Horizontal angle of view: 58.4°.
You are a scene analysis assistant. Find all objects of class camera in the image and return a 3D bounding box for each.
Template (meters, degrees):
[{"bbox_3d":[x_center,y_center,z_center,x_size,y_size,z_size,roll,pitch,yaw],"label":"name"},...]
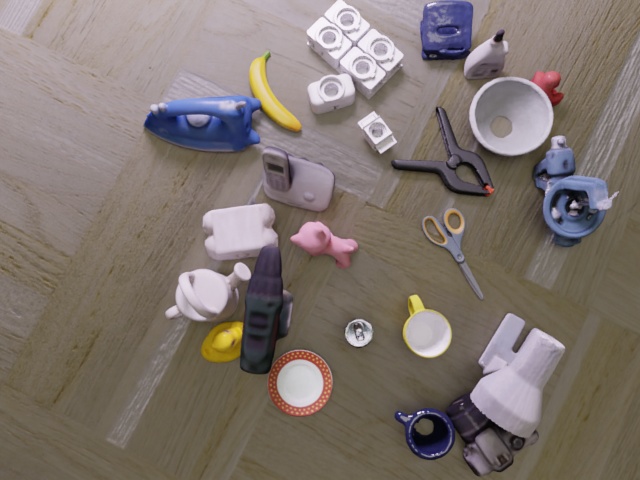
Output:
[{"bbox_3d":[0.316,0.354,1.082,0.143,0.101,0.137,-35,82,-3],"label":"camera"}]

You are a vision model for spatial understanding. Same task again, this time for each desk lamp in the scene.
[{"bbox_3d":[0.357,0.238,1.040,0.118,0.213,0.203,31,84,6],"label":"desk lamp"}]

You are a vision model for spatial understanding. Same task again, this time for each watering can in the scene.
[{"bbox_3d":[-0.215,0.100,1.088,0.101,0.194,0.173,38,85,7],"label":"watering can"}]

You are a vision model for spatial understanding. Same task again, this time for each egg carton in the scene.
[{"bbox_3d":[-0.161,-0.015,1.165,0.150,0.069,0.107,-8,82,1],"label":"egg carton"}]

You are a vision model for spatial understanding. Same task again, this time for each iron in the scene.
[{"bbox_3d":[-0.253,-0.253,1.165,0.258,0.141,0.119,0,82,2],"label":"iron"}]

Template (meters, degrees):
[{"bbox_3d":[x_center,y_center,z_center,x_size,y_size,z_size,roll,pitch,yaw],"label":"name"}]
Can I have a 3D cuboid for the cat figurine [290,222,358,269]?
[{"bbox_3d":[0.010,0.004,1.132,0.127,0.118,0.067,20,83,5],"label":"cat figurine"}]

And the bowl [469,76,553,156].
[{"bbox_3d":[0.384,-0.244,1.177,0.167,0.075,0.167,0,82,2],"label":"bowl"}]

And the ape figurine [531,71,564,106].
[{"bbox_3d":[0.465,-0.315,1.176,0.076,0.092,0.078,-19,82,-1],"label":"ape figurine"}]

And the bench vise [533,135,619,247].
[{"bbox_3d":[0.469,-0.097,1.081,0.121,0.220,0.207,-27,82,-2],"label":"bench vise"}]

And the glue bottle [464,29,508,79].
[{"bbox_3d":[0.342,-0.375,1.147,0.078,0.173,0.037,-2,82,2],"label":"glue bottle"}]

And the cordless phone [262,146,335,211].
[{"bbox_3d":[-0.045,-0.126,1.119,0.147,0.185,0.094,13,83,4],"label":"cordless phone"}]

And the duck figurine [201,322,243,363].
[{"bbox_3d":[-0.190,0.202,1.127,0.104,0.086,0.077,-29,82,-2],"label":"duck figurine"}]

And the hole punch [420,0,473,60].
[{"bbox_3d":[0.267,-0.438,1.200,0.108,0.091,0.101,-2,82,2],"label":"hole punch"}]

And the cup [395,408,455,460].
[{"bbox_3d":[0.191,0.356,1.089,0.117,0.095,0.092,28,84,6],"label":"cup"}]

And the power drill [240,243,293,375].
[{"bbox_3d":[-0.099,0.131,1.072,0.075,0.208,0.230,7,82,3],"label":"power drill"}]
